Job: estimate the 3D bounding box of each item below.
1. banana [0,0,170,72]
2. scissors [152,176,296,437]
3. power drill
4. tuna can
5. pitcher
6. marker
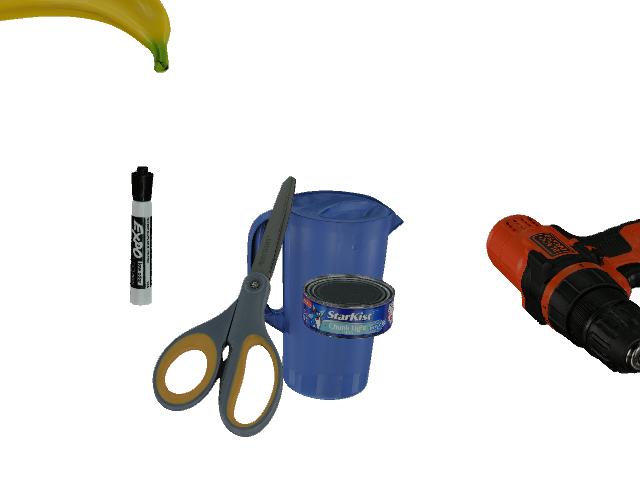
[{"bbox_3d":[-0.192,-0.182,0.826,0.198,0.069,0.037,15,-38,19],"label":"banana"},{"bbox_3d":[-0.064,0.041,0.738,0.096,0.201,0.016,-4,-33,4],"label":"scissors"},{"bbox_3d":[0.232,0.021,0.738,0.187,0.057,0.184,-9,28,-16],"label":"power drill"},{"bbox_3d":[0.025,0.061,0.989,0.086,0.034,0.086,2,18,-1],"label":"tuna can"},{"bbox_3d":[0.002,0.067,1.305,0.149,0.243,0.144,14,20,27],"label":"pitcher"},{"bbox_3d":[-0.154,-0.004,0.918,0.020,0.121,0.020,3,16,-1],"label":"marker"}]
